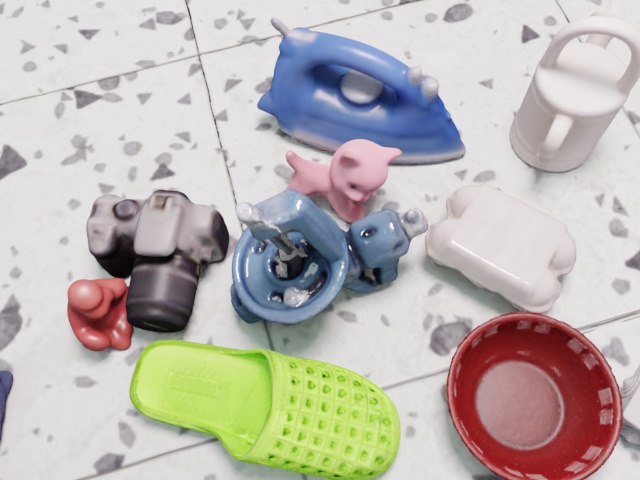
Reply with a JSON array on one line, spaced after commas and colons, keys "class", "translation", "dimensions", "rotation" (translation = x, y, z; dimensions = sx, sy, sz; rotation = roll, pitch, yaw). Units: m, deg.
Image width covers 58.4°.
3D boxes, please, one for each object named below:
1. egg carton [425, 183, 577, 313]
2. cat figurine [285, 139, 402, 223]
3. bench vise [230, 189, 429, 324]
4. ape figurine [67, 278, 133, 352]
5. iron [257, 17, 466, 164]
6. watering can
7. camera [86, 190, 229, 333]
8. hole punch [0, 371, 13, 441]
[{"class": "egg carton", "translation": [0.194, 0.007, 0.616], "dimensions": [0.150, 0.069, 0.107], "rotation": [29, 70, 15]}, {"class": "cat figurine", "translation": [0.022, -0.076, 0.634], "dimensions": [0.127, 0.118, 0.067], "rotation": [11, 67, 8]}, {"class": "bench vise", "translation": [-0.002, -0.007, 0.548], "dimensions": [0.207, 0.220, 0.121], "rotation": [-35, 69, -12]}, {"class": "ape figurine", "translation": [-0.232, 0.069, 0.595], "dimensions": [0.076, 0.092, 0.078], "rotation": [32, 71, 16]}, {"class": "iron", "translation": [0.055, -0.176, 0.665], "dimensions": [0.258, 0.141, 0.119], "rotation": [19, 68, 11]}, {"class": "watering can", "translation": [0.281, -0.172, 0.624], "dimensions": [0.101, 0.194, 0.173], "rotation": [4, 66, 5]}, {"class": "camera", "translation": [-0.180, 0.022, 0.609], "dimensions": [0.143, 0.101, 0.137], "rotation": [3, 66, 4]}, {"class": "hole punch", "translation": [-0.376, 0.164, 0.559], "dimensions": [0.108, 0.091, 0.101], "rotation": [-3, 66, 2]}]
